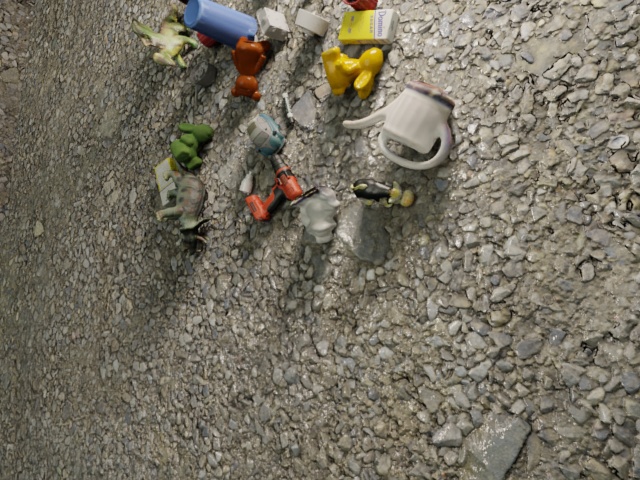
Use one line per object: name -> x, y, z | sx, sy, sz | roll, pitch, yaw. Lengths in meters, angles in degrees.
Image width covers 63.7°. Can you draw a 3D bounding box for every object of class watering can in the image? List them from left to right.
watering can -> 0.221, -0.329, 1.397 | 0.352, 0.103, 0.222 | 37, 103, 34

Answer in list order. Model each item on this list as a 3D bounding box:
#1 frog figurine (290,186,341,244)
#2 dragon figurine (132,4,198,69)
frog figurine -> 0.005, -0.077, 1.533 | 0.136, 0.125, 0.158 | -30, 102, 21
dragon figurine -> -0.627, -0.825, 2.042 | 0.120, 0.242, 0.417 | -38, 63, 32
